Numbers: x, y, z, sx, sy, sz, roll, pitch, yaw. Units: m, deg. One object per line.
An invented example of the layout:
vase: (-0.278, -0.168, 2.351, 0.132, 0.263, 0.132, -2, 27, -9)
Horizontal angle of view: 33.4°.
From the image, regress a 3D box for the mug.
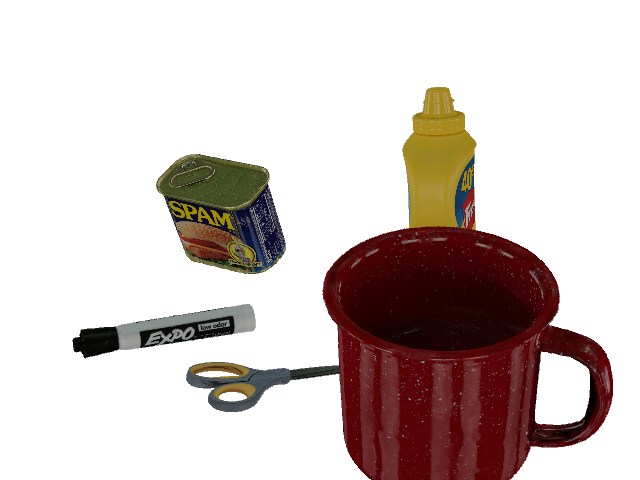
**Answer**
mug: (0.060, 0.054, 0.438, 0.117, 0.081, 0.093, 8, 33, 18)

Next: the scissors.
scissors: (-0.048, 0.162, 1.190, 0.201, 0.016, 0.096, 4, 24, -14)

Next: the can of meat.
can of meat: (-0.086, -0.022, 0.945, 0.102, 0.084, 0.057, 13, 47, 30)

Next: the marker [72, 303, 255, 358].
marker: (-0.103, 0.060, 0.708, 0.121, 0.020, 0.020, -8, 3, -20)

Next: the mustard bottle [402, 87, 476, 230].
mustard bottle: (0.097, -0.027, 0.856, 0.058, 0.192, 0.096, 1, 18, 18)
